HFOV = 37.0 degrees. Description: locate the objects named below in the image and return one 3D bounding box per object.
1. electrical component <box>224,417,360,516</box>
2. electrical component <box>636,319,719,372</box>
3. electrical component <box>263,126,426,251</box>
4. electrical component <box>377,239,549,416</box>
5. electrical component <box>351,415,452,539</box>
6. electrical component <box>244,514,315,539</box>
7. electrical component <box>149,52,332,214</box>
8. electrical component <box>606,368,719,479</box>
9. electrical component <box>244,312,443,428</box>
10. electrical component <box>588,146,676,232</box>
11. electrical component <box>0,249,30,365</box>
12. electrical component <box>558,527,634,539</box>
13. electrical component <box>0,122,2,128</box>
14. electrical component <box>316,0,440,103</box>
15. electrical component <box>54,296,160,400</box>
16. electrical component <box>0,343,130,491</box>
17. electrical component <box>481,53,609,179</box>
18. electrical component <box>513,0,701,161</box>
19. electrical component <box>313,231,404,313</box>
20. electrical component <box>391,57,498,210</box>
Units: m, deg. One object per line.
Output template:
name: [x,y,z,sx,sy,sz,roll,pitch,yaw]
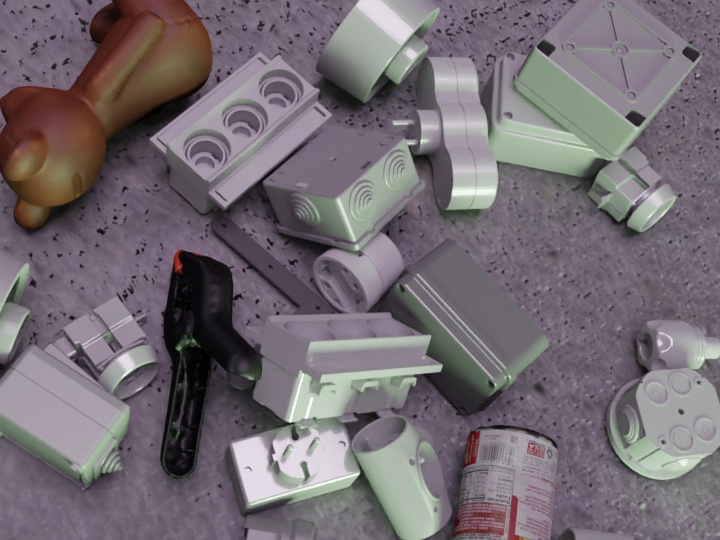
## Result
electrical component: [-0.044,0.129,0.739,0.083,0.075,0.047,-13,69,-18]
electrical component: [0.256,0.061,0.857,0.062,0.043,0.043,2,65,-14]
electrical component: [-0.014,-0.066,0.822,0.100,0.048,0.100,15,48,42]
electrical component: [0.074,0.044,0.804,0.057,0.078,0.113,-37,78,-28]
electrical component: [0.034,0.136,0.763,0.077,0.044,0.079,64,22,-18]
electrical component: [-0.057,0.187,0.731,0.046,0.040,0.040,11,64,-1]
electrical component: [-0.093,-0.104,0.842,0.079,0.063,0.121,42,64,8]
electrical component: [0.234,0.116,0.822,0.080,0.051,0.080,5,65,-10]
electrical component: [-0.013,0.068,0.752,0.121,0.063,0.079,1,20,-47]
electrical component: [0.232,-0.065,0.909,0.066,0.048,0.055,-34,69,-24]
electrical component: [-0.258,0.035,0.720,0.060,0.108,0.108,21,63,-9]
electrical component: [0.159,0.226,0.732,0.064,0.099,0.099,14,63,1]
electrical component: [-0.306,-0.104,0.800,0.074,0.052,0.138,5,65,-10]
electrical component: [0.021,-0.187,0.884,0.060,0.108,0.108,40,64,0]
electrical component: [-0.174,0.058,0.760,0.066,0.048,0.055,-33,69,-24]
electrical component: [-0.196,0.100,0.726,0.096,0.061,0.061,32,63,3]
electrical component: [0.163,-0.132,0.916,0.113,0.057,0.078,10,64,-8]
electrical component: [0.200,-0.163,0.873,0.109,0.056,0.108,40,64,7]
electrical component: [0.000,0.000,0.820,0.055,0.055,0.047,44,57,9]
electrical component: [0.062,-0.113,0.887,0.074,0.052,0.138,-3,66,-14]
